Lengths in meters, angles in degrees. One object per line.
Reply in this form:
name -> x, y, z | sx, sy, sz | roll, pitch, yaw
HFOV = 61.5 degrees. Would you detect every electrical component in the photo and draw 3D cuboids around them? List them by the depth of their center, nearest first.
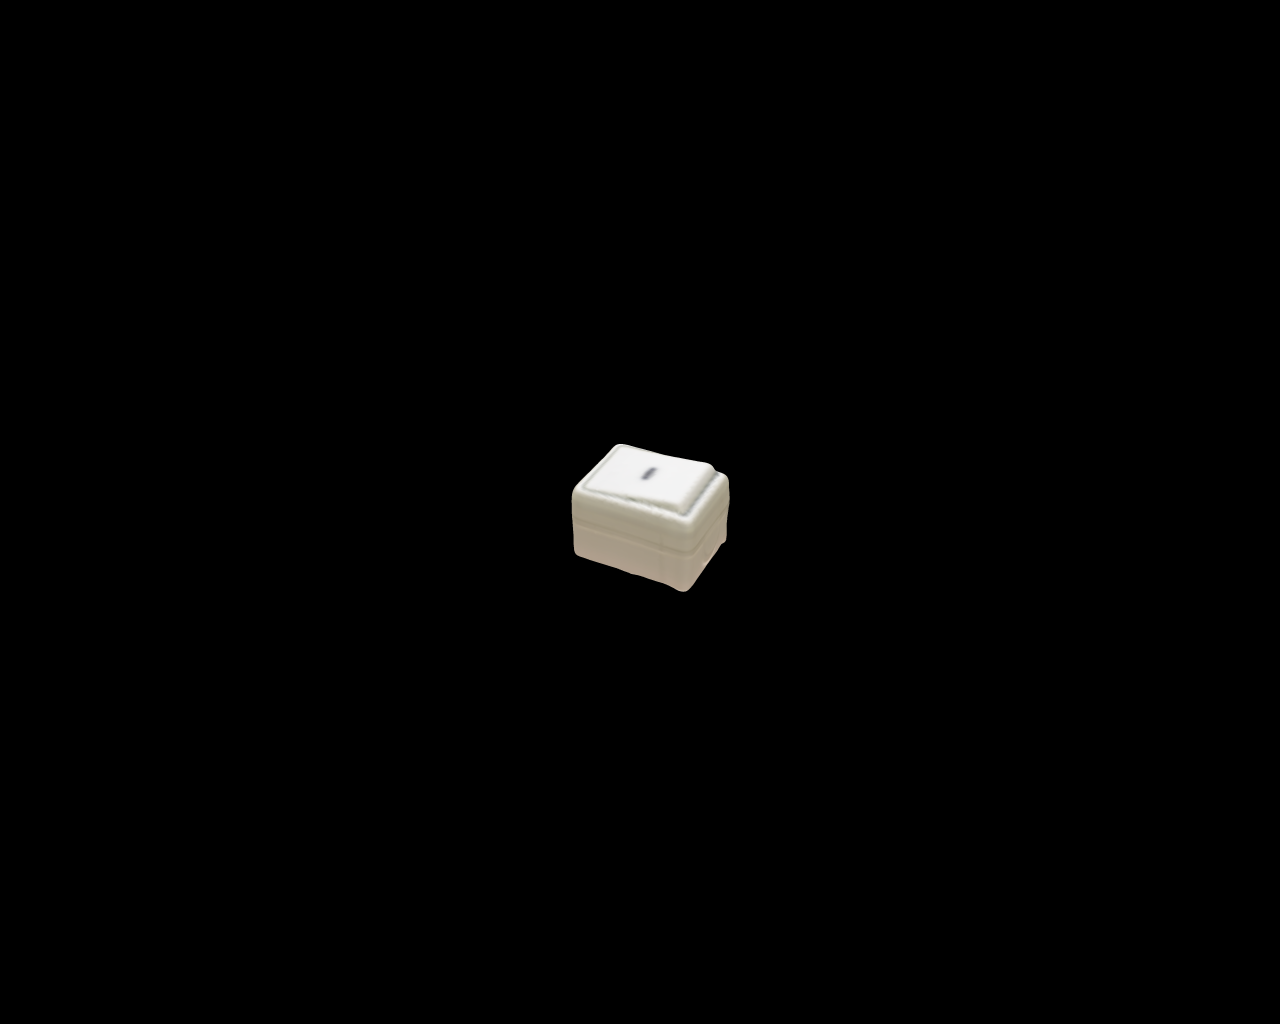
electrical component -> 0.001, -0.003, 0.650 | 0.096, 0.061, 0.062 | 17, 40, 22
